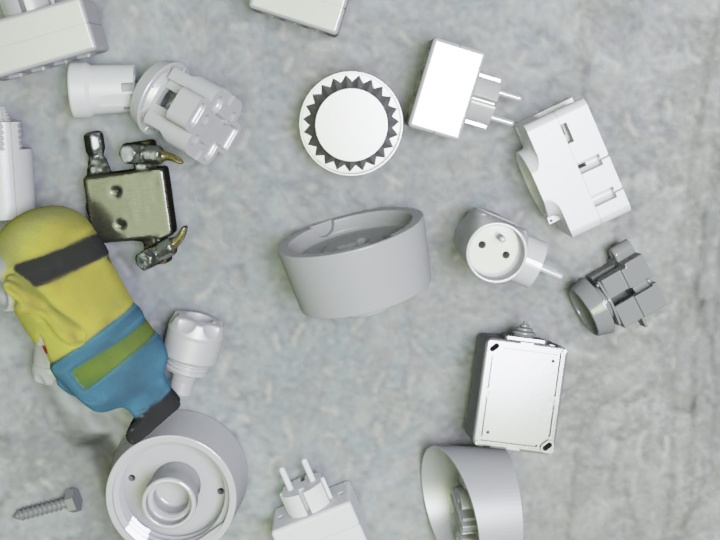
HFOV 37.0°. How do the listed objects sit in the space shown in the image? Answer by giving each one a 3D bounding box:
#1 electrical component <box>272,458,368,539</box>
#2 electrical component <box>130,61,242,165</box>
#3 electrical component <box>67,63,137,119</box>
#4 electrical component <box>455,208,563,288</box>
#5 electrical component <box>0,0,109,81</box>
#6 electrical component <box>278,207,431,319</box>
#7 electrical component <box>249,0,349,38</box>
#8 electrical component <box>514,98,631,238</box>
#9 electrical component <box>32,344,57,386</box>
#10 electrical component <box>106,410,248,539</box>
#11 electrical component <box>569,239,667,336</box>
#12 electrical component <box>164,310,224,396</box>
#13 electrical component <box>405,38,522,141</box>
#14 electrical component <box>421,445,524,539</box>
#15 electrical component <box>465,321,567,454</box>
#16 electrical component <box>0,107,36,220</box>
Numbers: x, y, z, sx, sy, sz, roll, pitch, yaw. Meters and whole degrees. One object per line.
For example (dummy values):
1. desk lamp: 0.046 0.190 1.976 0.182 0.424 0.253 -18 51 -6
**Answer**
1. electrical component: -0.038 0.184 0.839 0.066 0.047 0.076 -22 100 3
2. electrical component: -0.127 -0.115 0.773 0.057 0.078 0.058 30 90 17
3. electrical component: -0.187 -0.132 0.784 0.046 0.040 0.040 -3 100 -6
4. electrical component: 0.112 -0.011 0.793 0.079 0.077 0.043 23 99 -5
5. electrical component: -0.235 -0.183 0.769 0.083 0.047 0.075 -16 100 2
6. electrical component: 0.000 0.000 0.780 0.108 0.108 0.060 -14 106 1
7. electrical component: -0.036 -0.214 0.769 0.066 0.047 0.076 17 99 -4
8. electrical component: 0.152 -0.074 0.796 0.056 0.050 0.089 -25 99 2
9. electrical component: -0.230 0.055 0.819 0.035 0.035 0.061 6 97 -2
10. electrical component: -0.143 0.168 0.827 0.108 0.060 0.108 0 100 -1
11. electrical component: 0.193 0.019 0.817 0.055 0.048 0.066 -30 99 -4
12. electrical component: -0.130 0.065 0.818 0.043 0.043 0.062 15 101 -4
13. electrical component: 0.079 -0.126 0.786 0.077 0.047 0.065 16 99 -3
14. electrical component: 0.087 0.181 0.819 0.064 0.099 0.099 -4 100 -7
15. electrical component: 0.118 0.086 0.822 0.062 0.061 0.096 7 92 -3
16. electrical component: -0.263 -0.079 0.789 0.043 0.043 0.081 -1 100 -1
